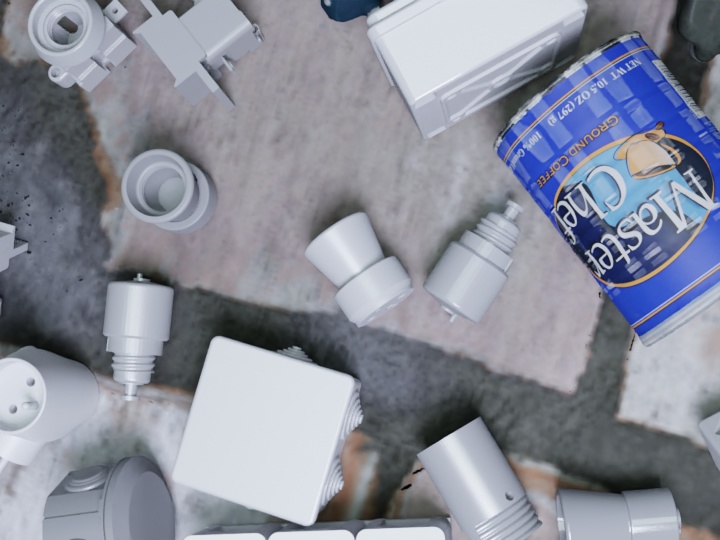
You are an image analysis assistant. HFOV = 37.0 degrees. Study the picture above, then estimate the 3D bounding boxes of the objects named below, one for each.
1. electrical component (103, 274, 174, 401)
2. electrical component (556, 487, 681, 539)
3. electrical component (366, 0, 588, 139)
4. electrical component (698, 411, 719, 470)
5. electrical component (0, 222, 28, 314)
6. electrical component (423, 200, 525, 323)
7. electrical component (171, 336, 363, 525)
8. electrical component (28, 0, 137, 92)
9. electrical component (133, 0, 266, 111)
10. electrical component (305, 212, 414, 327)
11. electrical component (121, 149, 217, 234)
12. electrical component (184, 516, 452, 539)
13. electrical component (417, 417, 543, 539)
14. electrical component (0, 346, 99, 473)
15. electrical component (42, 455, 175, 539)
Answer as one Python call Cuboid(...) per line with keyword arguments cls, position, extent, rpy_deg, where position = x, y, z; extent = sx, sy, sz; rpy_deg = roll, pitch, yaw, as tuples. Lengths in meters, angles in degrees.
Cuboid(cls="electrical component", position=(-0.137, 0.040, 0.659), extent=(0.040, 0.040, 0.078), rpy_deg=(4, 85, 9))
Cuboid(cls="electrical component", position=(0.146, 0.142, 0.604), extent=(0.065, 0.044, 0.044), rpy_deg=(-6, 83, 4))
Cuboid(cls="electrical component", position=(0.067, -0.130, 0.610), extent=(0.109, 0.109, 0.056), rpy_deg=(-29, 83, 5))
Cuboid(cls="electrical component", position=(0.232, 0.120, 0.581), extent=(0.047, 0.083, 0.075), rpy_deg=(-29, 119, 5))
Cuboid(cls="electrical component", position=(-0.248, 0.002, 0.667), extent=(0.042, 0.081, 0.063), rpy_deg=(16, 109, 11))
Cuboid(cls="electrical component", position=(0.070, -0.005, 0.631), extent=(0.040, 0.040, 0.078), rpy_deg=(34, 90, 11))
Cuboid(cls="electrical component", position=(-0.052, 0.093, 0.636), extent=(0.100, 0.048, 0.099), rpy_deg=(16, 87, 10))
Cuboid(cls="electrical component", position=(-0.177, -0.147, 0.677), extent=(0.066, 0.055, 0.048), rpy_deg=(-43, 80, 3))
Cuboid(cls="electrical component", position=(-0.098, -0.144, 0.671), extent=(0.064, 0.042, 0.081), rpy_deg=(-38, 81, 2))
Cuboid(cls="electrical component", position=(0.000, 0.000, 0.639), extent=(0.045, 0.045, 0.055), rpy_deg=(-35, 81, 4))
Cuboid(cls="electrical component", position=(-0.115, -0.047, 0.657), extent=(0.045, 0.055, 0.045), rpy_deg=(-1, 84, 9))
Cuboid(cls="electrical component", position=(-0.022, 0.192, 0.615), extent=(0.150, 0.062, 0.089), rpy_deg=(-4, 84, 9))
Cuboid(cls="electrical component", position=(0.072, 0.130, 0.615), extent=(0.043, 0.043, 0.081), rpy_deg=(-32, 80, 5))
Cuboid(cls="electrical component", position=(-0.202, 0.090, 0.646), extent=(0.044, 0.077, 0.079), rpy_deg=(33, 90, 10))
Cuboid(cls="electrical component", position=(-0.144, 0.151, 0.630), extent=(0.051, 0.080, 0.080), rpy_deg=(-10, 83, 13))
